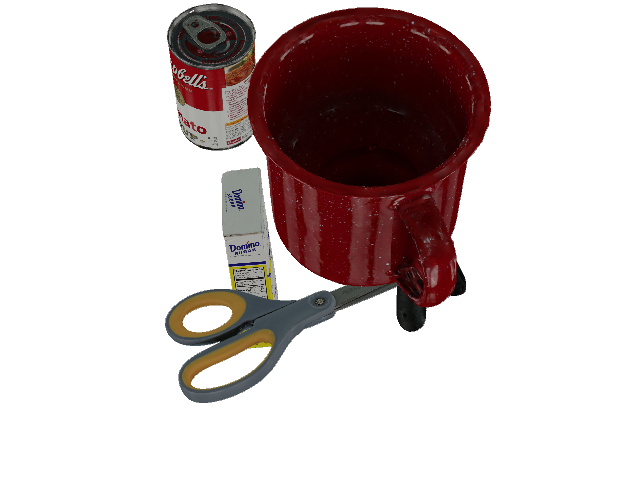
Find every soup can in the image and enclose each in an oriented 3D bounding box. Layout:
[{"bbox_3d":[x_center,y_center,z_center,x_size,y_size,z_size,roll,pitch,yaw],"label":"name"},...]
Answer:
[{"bbox_3d":[-0.084,-0.129,0.856,0.068,0.068,0.102,0,-34,-1],"label":"soup can"}]

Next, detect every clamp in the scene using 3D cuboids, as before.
[{"bbox_3d":[0.081,-0.008,0.921,0.039,0.171,0.120,-12,17,25],"label":"clamp"}]

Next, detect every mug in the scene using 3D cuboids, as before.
[{"bbox_3d":[0.024,-0.024,0.433,0.093,0.117,0.081,-23,-30,-12],"label":"mug"}]

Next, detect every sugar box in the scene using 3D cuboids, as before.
[{"bbox_3d":[-0.071,0.021,1.087,0.048,0.093,0.176,-7,-44,1],"label":"sugar box"}]

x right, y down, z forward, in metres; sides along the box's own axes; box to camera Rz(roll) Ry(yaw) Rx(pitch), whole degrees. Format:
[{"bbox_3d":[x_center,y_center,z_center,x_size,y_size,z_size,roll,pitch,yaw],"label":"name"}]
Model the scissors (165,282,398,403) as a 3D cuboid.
[{"bbox_3d":[-0.018,0.038,0.719,0.201,0.016,0.096,-33,50,-23],"label":"scissors"}]
